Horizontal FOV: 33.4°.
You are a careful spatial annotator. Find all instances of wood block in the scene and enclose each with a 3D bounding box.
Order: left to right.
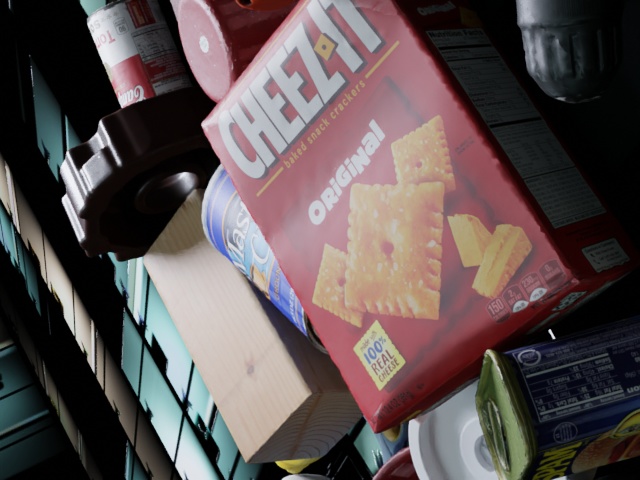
[{"bbox_3d":[-0.050,0.066,0.855,0.091,0.090,0.206,-50,55,28],"label":"wood block"}]

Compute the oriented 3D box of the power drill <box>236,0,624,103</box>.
[{"bbox_3d":[0.042,-0.148,0.471,0.188,0.057,0.184,1,106,36],"label":"power drill"}]

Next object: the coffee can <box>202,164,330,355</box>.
[{"bbox_3d":[-0.005,0.001,0.739,0.140,0.102,0.103,40,146,45],"label":"coffee can"}]

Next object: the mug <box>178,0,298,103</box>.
[{"bbox_3d":[-0.035,-0.131,0.704,0.117,0.081,0.093,53,154,28],"label":"mug"}]

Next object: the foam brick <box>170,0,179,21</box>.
[{"bbox_3d":[-0.076,-0.175,0.785,0.051,0.052,0.078,15,125,61],"label":"foam brick"}]

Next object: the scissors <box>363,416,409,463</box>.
[{"bbox_3d":[0.051,0.171,0.893,0.096,0.016,0.202,46,150,42],"label":"scissors"}]

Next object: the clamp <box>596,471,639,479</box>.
[{"bbox_3d":[0.144,0.179,0.566,0.165,0.036,0.210,46,125,22],"label":"clamp"}]

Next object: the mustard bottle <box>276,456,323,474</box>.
[{"bbox_3d":[-0.027,0.153,0.989,0.096,0.058,0.192,40,146,36],"label":"mustard bottle"}]

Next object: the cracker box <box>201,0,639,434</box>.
[{"bbox_3d":[0.042,-0.028,0.576,0.164,0.071,0.214,-44,70,40],"label":"cracker box"}]

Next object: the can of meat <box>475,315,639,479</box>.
[{"bbox_3d":[0.128,0.082,0.530,0.102,0.084,0.057,82,172,-63],"label":"can of meat"}]

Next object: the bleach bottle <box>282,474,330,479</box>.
[{"bbox_3d":[0.014,0.328,0.969,0.251,0.068,0.103,-124,45,-57],"label":"bleach bottle"}]

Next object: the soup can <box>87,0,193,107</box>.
[{"bbox_3d":[-0.159,-0.161,0.958,0.069,0.068,0.102,-16,96,67],"label":"soup can"}]

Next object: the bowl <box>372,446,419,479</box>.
[{"bbox_3d":[0.102,0.213,0.721,0.162,0.055,0.162,-3,85,40],"label":"bowl"}]
